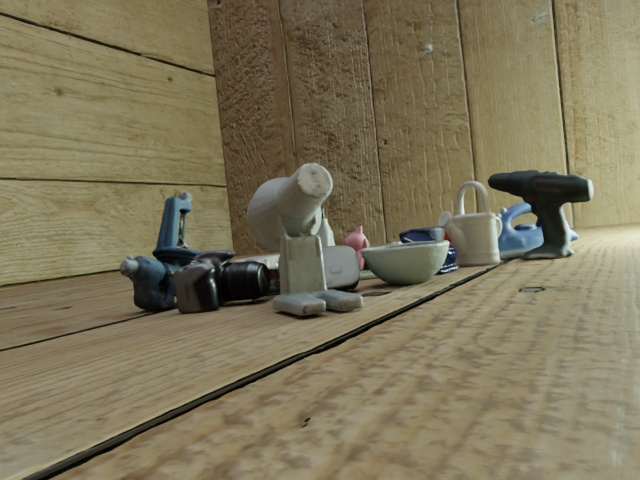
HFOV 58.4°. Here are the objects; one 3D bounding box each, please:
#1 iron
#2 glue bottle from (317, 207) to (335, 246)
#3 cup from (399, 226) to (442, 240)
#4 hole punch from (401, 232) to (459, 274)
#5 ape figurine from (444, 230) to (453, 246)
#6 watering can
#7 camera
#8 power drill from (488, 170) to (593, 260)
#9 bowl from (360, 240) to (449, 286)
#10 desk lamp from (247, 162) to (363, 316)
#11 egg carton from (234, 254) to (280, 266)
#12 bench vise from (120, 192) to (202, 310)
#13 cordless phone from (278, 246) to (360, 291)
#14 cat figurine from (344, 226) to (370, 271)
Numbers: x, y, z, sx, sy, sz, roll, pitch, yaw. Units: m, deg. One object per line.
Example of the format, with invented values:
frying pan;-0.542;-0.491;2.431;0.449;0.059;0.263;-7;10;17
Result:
iron;0.504;-0.030;1.424;0.259;0.141;0.118;-6;1;-19
glue bottle;0.013;0.005;1.401;0.037;0.173;0.078;-5;1;19
cup;0.275;0.015;1.546;0.118;0.095;0.091;-6;1;-5
hole punch;0.237;0.026;1.230;0.100;0.091;0.109;-5;1;36
ape figurine;0.342;0.011;1.478;0.076;0.092;0.078;-6;1;6
watering can;0.351;-0.039;1.322;0.100;0.194;0.173;-5;1;39
camera;-0.167;0.067;1.013;0.136;0.101;0.143;-6;1;17
power drill;0.505;-0.062;1.316;0.228;0.208;0.076;-5;1;34
bowl;0.162;0.045;1.075;0.167;0.075;0.167;-6;1;0
desk lamp;-0.026;-0.002;0.867;0.118;0.213;0.202;-6;1;-24
egg carton;-0.140;0.074;1.350;0.107;0.069;0.151;-5;1;20
bench vise;-0.280;0.017;1.093;0.121;0.220;0.208;-6;1;16
cordless phone;-0.007;0.007;1.043;0.147;0.185;0.094;-6;1;-7
cat figurine;0.105;0.022;1.503;0.067;0.118;0.127;-6;1;-11
